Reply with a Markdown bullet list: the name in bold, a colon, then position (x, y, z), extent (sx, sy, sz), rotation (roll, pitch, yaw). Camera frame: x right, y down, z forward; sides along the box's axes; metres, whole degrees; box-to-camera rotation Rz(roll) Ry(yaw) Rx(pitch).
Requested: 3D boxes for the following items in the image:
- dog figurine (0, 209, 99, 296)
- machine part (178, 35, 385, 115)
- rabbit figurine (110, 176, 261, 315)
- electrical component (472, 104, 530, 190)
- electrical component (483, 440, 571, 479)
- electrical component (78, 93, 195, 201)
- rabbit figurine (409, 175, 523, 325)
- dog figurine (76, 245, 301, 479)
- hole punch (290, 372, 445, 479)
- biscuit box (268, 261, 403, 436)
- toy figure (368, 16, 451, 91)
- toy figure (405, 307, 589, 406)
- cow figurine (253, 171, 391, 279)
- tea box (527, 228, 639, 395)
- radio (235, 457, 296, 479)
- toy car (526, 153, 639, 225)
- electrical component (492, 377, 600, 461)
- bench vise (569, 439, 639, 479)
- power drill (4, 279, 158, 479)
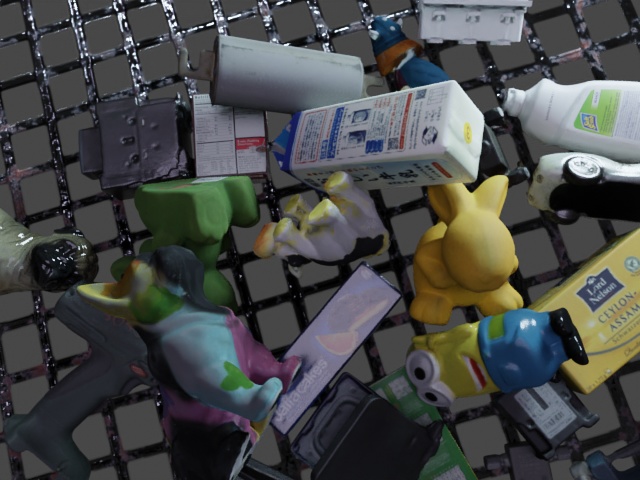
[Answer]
- **dog figurine**: position (-0.369, -0.005, 0.638), extent (0.191, 0.121, 0.172), rotation (-13, 83, -13)
- **machine part**: position (-0.039, -0.184, 0.623), extent (0.243, 0.079, 0.079), rotation (2, 80, -18)
- **rabbit figurine**: position (-0.150, 0.022, 0.598), extent (0.159, 0.121, 0.170), rotation (-2, 104, 14)
- **electrical component**: position (0.205, -0.109, 0.629), extent (0.045, 0.078, 0.102), rotation (-23, 73, 23)
- **electrical component**: position (0.228, 0.252, 0.584), extent (0.094, 0.021, 0.063), rotation (-10, 80, 1)
- **electrical component**: position (-0.223, -0.112, 0.658), extent (0.134, 0.058, 0.115), rotation (-10, 78, 1)
- **rabbit figurine**: position (0.160, 0.011, 0.555), extent (0.122, 0.173, 0.162), rotation (5, 85, 8)
- **dog figurine**: position (-0.138, 0.115, 0.523), extent (0.219, 0.108, 0.191), rotation (32, 105, 11)
- **hole punch**: position (0.044, 0.215, 0.563), extent (0.115, 0.092, 0.142), rotation (42, 77, -21)
- **biscuit box**: position (0.006, 0.119, 0.601), extent (0.063, 0.059, 0.202), rotation (40, 85, 9)
- **toy figure**: position (0.108, -0.206, 0.654), extent (0.058, 0.064, 0.154), rotation (-46, 72, 33)
- **toy figure**: position (0.172, 0.119, 0.549), extent (0.180, 0.089, 0.082), rotation (-25, 70, 28)
- **cow figurine**: position (-0.001, -0.003, 0.596), extent (0.098, 0.167, 0.068), rotation (38, 56, -21)
- **tea box**: position (0.309, 0.076, 0.587), extent (0.169, 0.068, 0.098), rotation (-40, 81, -3)
- **radio**: position (-0.096, 0.322, 0.500), extent (0.131, 0.073, 0.229), rotation (26, 38, 10)
- **toy car**: position (0.340, -0.054, 0.603), extent (0.202, 0.073, 0.056), rotation (5, 45, 4)
- **electrical component**: position (0.224, 0.163, 0.575), extent (0.075, 0.047, 0.119), rotation (-33, 69, -3)
- **bench vise**: position (0.380, 0.207, 0.539), extent (0.240, 0.129, 0.223), rotation (-36, 91, 18)
- **power drill**: position (-0.223, 0.170, 0.595), extent (0.232, 0.086, 0.207), rotation (39, 89, -2)
